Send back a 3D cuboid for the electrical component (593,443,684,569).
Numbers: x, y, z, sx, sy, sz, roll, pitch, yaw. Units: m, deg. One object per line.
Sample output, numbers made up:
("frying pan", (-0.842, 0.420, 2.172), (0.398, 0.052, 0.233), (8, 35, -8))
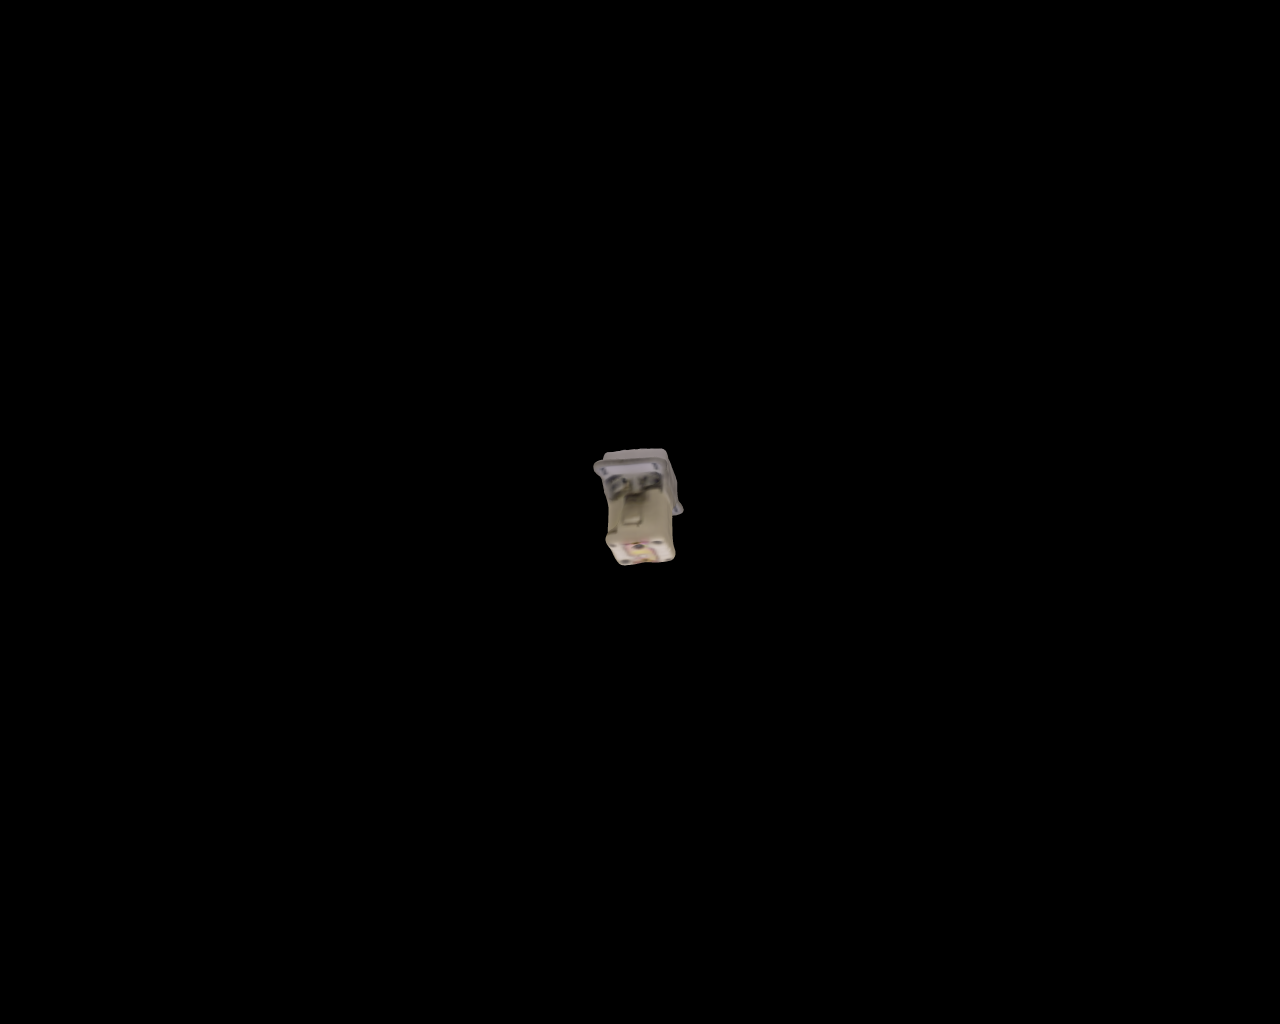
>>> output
("electrical component", (0.001, -0.003, 0.650), (0.042, 0.064, 0.081), (-5, -24, 10))
